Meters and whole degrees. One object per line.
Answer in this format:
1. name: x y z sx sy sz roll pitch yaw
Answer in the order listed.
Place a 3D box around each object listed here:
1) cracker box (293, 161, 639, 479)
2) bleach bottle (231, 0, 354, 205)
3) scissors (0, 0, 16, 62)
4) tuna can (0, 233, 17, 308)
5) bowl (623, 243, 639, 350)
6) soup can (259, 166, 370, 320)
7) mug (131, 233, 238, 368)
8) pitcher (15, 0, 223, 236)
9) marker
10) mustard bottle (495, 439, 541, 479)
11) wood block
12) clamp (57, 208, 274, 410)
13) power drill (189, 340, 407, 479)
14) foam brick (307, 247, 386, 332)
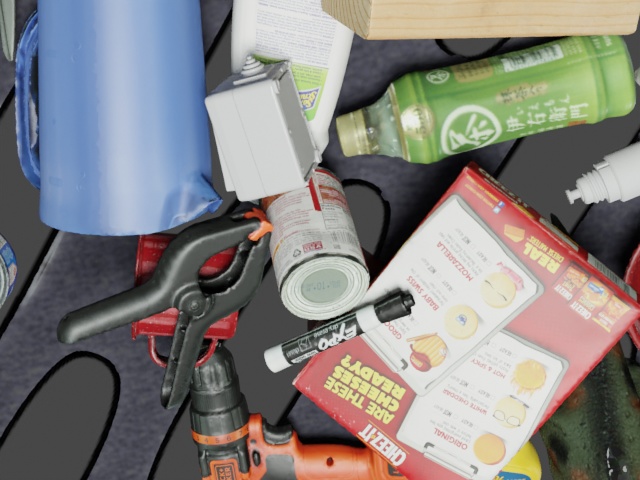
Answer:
1. cracker box: 0.110 0.073 0.807 0.164 0.072 0.214 39 105 5
2. bleach bottle: -0.029 -0.148 0.806 0.102 0.068 0.251 12 111 -3
3. scissors: -0.253 -0.242 0.787 0.096 0.016 0.202 15 102 -1
4. tuna can: -0.295 0.026 0.879 0.086 0.034 0.086 0 109 0
5. bowl: 0.320 0.032 0.872 0.162 0.055 0.162 0 109 0
6. soup can: -0.005 0.001 0.800 0.068 0.102 0.068 -7 134 -8
7. mug: -0.107 0.049 0.858 0.081 0.093 0.117 4 99 -7
8. pitcher: -0.154 -0.132 0.785 0.149 0.145 0.243 -3 106 -12
9. marker: 0.015 0.067 0.781 0.121 0.020 0.020 -25 108 18
10. mustard bottle: 0.135 0.209 0.911 0.096 0.058 0.192 10 120 -13
11. wood block: 0.115 -0.193 0.739 0.205 0.091 0.090 -5 116 -19
12. clamp: -0.107 0.040 0.783 0.120 0.039 0.171 29 100 -39
13. power drill: -0.016 0.164 0.917 0.187 0.057 0.184 -6 111 4
14. foam brick: 0.031 0.054 0.881 0.053 0.051 0.078 35 105 -10
